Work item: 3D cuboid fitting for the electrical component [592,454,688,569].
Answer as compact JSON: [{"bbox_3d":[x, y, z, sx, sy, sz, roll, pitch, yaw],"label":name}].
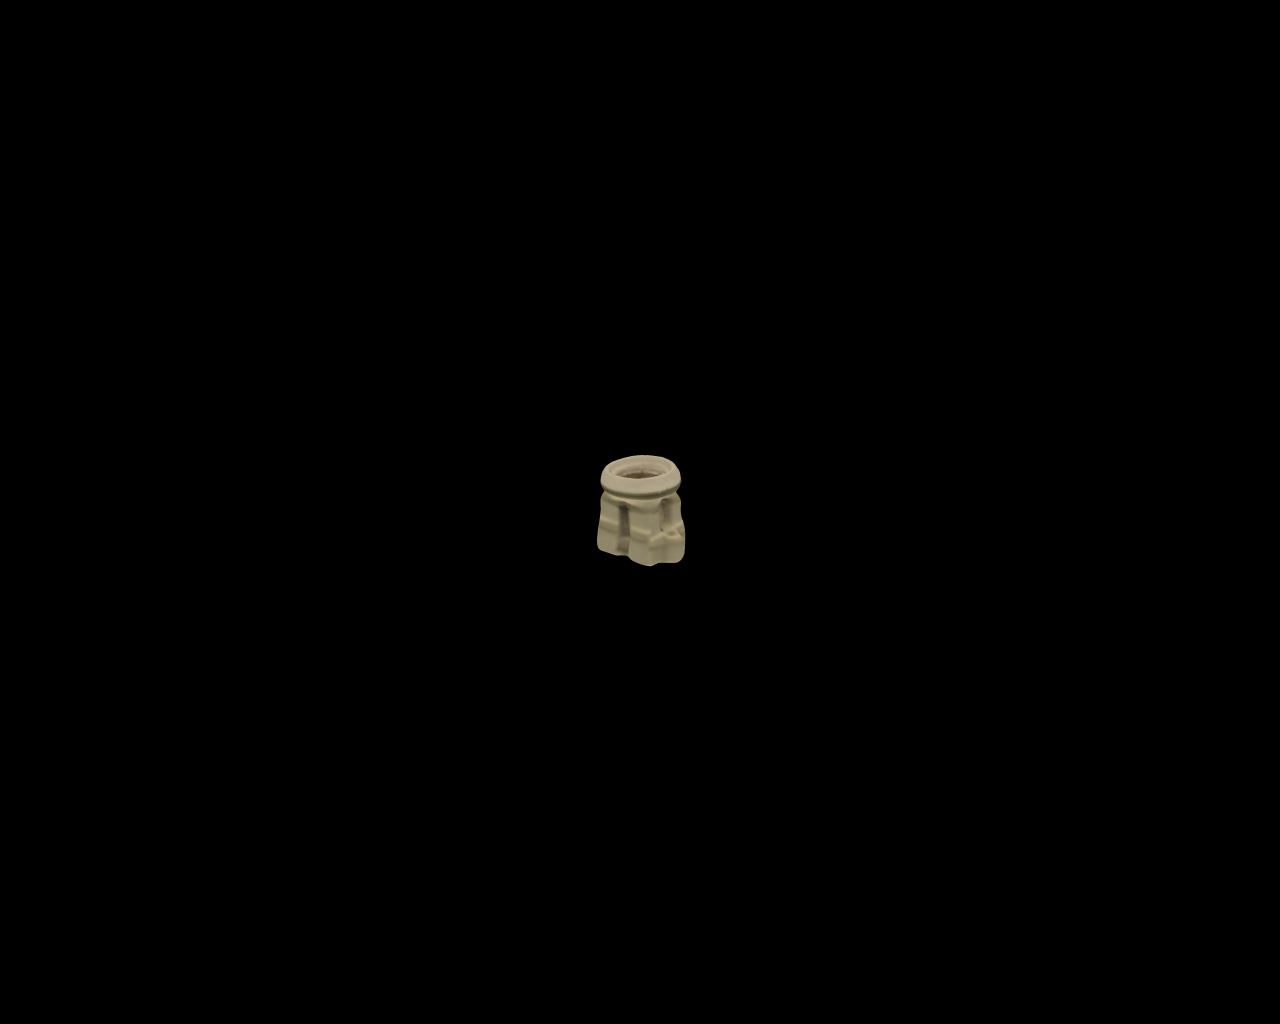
[{"bbox_3d":[0.001,-0.003,0.650,0.066,0.055,0.048,16,27,34],"label":"electrical component"}]
